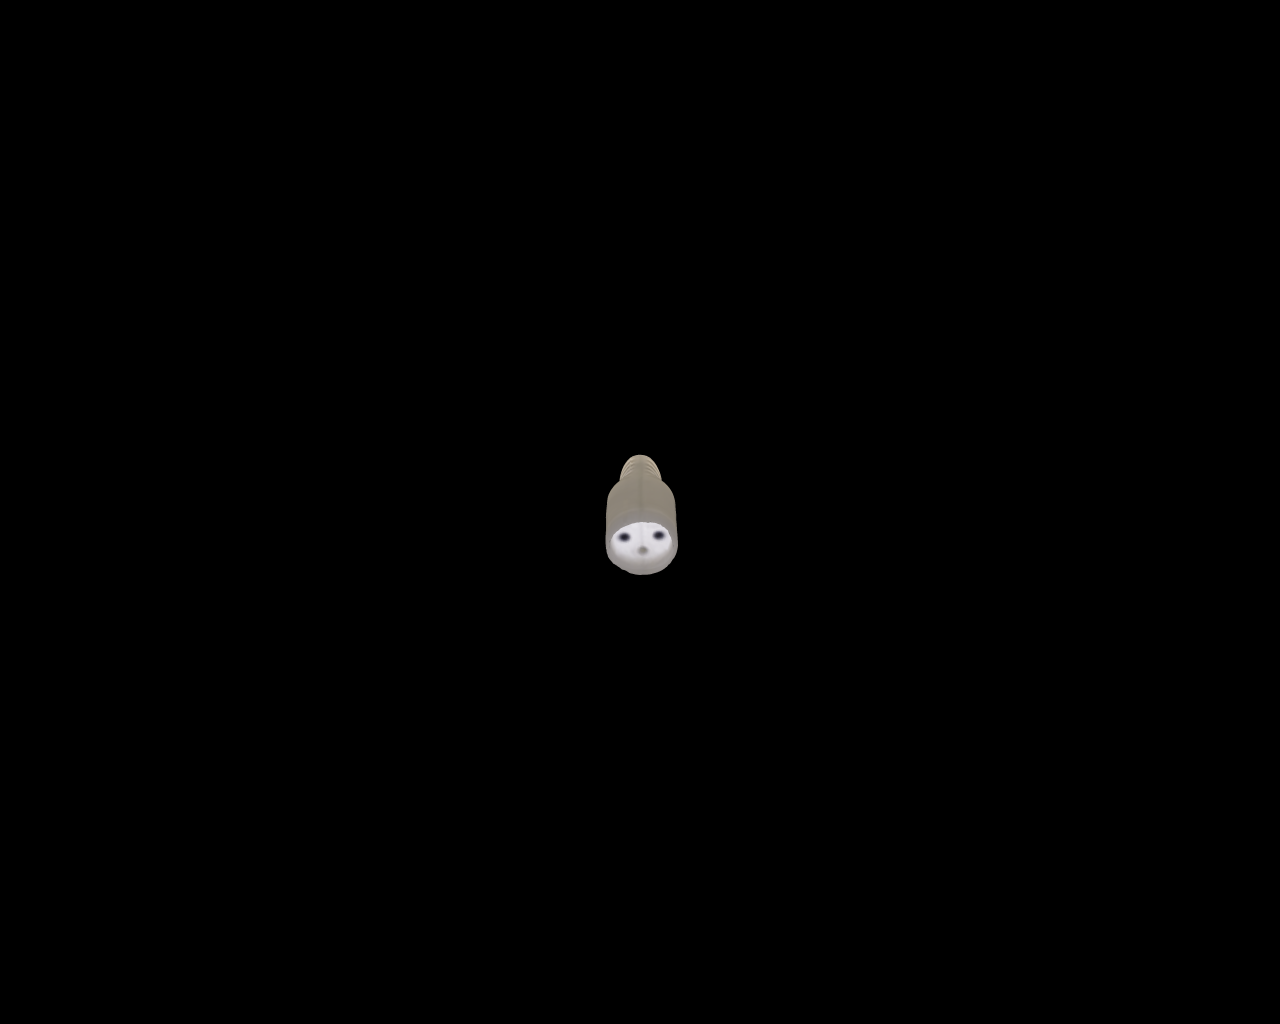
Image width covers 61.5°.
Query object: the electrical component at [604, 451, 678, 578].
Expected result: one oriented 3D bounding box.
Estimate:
[{"bbox_3d":[0.001,-0.003,0.650,0.043,0.043,0.081,0,37,0],"label":"electrical component"}]
